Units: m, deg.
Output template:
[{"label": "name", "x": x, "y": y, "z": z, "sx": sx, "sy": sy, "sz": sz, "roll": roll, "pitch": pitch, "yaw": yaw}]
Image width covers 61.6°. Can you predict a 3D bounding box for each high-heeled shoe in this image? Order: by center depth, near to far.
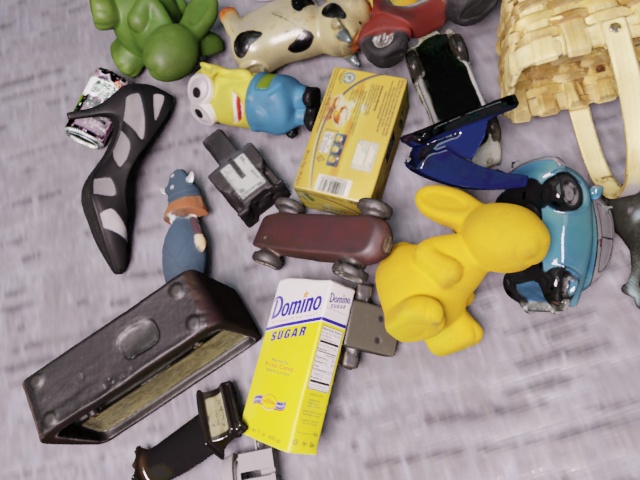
[{"label": "high-heeled shoe", "x": -0.244, "y": -0.087, "z": 0.721, "sx": 0.145, "sy": 0.086, "sz": 0.248, "roll": -14, "pitch": 90, "yaw": -30}]

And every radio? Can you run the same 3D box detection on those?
[{"label": "radio", "x": -0.190, "y": 0.132, "z": 0.589, "sx": 0.229, "sy": 0.131, "sz": 0.073, "roll": -35, "pitch": 68, "yaw": -2}]

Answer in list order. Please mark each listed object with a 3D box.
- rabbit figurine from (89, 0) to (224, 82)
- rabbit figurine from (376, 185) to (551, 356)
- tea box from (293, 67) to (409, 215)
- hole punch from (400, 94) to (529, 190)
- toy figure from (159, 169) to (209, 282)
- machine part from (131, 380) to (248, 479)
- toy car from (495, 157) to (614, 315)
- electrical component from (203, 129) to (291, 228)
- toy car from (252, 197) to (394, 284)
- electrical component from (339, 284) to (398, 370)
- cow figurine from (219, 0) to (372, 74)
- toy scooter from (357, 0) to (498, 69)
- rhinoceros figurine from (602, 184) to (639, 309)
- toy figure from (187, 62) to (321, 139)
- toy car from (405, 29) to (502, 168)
[{"label": "rabbit figurine", "x": -0.209, "y": -0.269, "z": 0.733, "sx": 0.159, "sy": 0.121, "sz": 0.170, "roll": -24, "pitch": 53, "yaw": -20}, {"label": "rabbit figurine", "x": 0.151, "y": 0.020, "z": 0.554, "sx": 0.173, "sy": 0.121, "sz": 0.162, "roll": -38, "pitch": 37, "yaw": 33}, {"label": "tea box", "x": 0.041, "y": -0.117, "z": 0.657, "sx": 0.098, "sy": 0.068, "sz": 0.169, "roll": 16, "pitch": 75, "yaw": 15}, {"label": "hole punch", "x": 0.147, "y": -0.087, "z": 0.558, "sx": 0.116, "sy": 0.142, "sz": 0.092, "roll": -16, "pitch": 101, "yaw": 8}, {"label": "toy figure", "x": -0.171, "y": -0.016, "z": 0.673, "sx": 0.064, "sy": 0.057, "sz": 0.154, "roll": -6, "pitch": 67, "yaw": 3}, {"label": "machine part", "x": -0.144, "y": 0.219, "z": 0.592, "sx": 0.139, "sy": 0.039, "sz": 0.084, "roll": -38, "pitch": 44, "yaw": 2}, {"label": "toy car", "x": 0.255, "y": -0.004, "z": 0.565, "sx": 0.103, "sy": 0.109, "sz": 0.161, "roll": 0, "pitch": 82, "yaw": -15}, {"label": "electrical component", "x": -0.102, "y": -0.083, "z": 0.685, "sx": 0.075, "sy": 0.047, "sz": 0.119, "roll": -42, "pitch": 69, "yaw": -4}, {"label": "toy car", "x": -0.001, "y": -0.002, "z": 0.610, "sx": 0.202, "sy": 0.053, "sz": 0.089, "roll": 3, "pitch": 69, "yaw": 46}, {"label": "electrical component", "x": 0.047, "y": 0.095, "z": 0.604, "sx": 0.078, "sy": 0.045, "sz": 0.102, "roll": 10, "pitch": 75, "yaw": -16}, {"label": "cow figurine", "x": -0.025, "y": -0.275, "z": 0.713, "sx": 0.195, "sy": 0.085, "sz": 0.127, "roll": -19, "pitch": 71, "yaw": 7}, {"label": "toy scooter", "x": 0.115, "y": -0.302, "z": 0.650, "sx": 0.184, "sy": 0.075, "sz": 0.135, "roll": -28, "pitch": 71, "yaw": 8}, {"label": "rhinoceros figurine", "x": 0.361, "y": 0.022, "z": 0.548, "sx": 0.112, "sy": 0.073, "sz": 0.190, "roll": -19, "pitch": 70, "yaw": 3}, {"label": "toy figure", "x": -0.085, "y": -0.178, "z": 0.693, "sx": 0.180, "sy": 0.089, "sz": 0.082, "roll": 9, "pitch": 99, "yaw": 14}, {"label": "toy car", "x": 0.162, "y": -0.172, "z": 0.660, "sx": 0.074, "sy": 0.056, "sz": 0.202, "roll": -19, "pitch": 69, "yaw": 11}]
